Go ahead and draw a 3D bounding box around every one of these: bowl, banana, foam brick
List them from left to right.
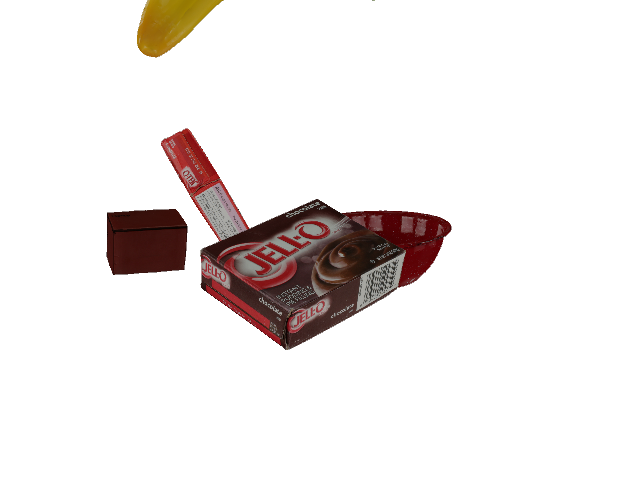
[{"bbox_3d":[-0.184,0.001,1.124,0.078,0.051,0.053,-4,23,-18],"label":"foam brick"},{"bbox_3d":[-0.041,-0.173,0.689,0.197,0.069,0.037,-23,-10,-32],"label":"banana"},{"bbox_3d":[0.053,0.012,1.085,0.162,0.055,0.162,-3,13,1],"label":"bowl"}]

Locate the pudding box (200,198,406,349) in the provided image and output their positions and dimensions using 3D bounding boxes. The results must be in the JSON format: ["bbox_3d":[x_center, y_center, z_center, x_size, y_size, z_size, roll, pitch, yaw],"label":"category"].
[{"bbox_3d":[-0.012,0.020,0.730,0.113,0.039,0.090,-23,43,-39],"label":"pudding box"}]

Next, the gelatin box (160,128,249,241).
[{"bbox_3d":[-0.095,-0.041,0.898,0.030,0.073,0.089,-31,-39,-3],"label":"gelatin box"}]
